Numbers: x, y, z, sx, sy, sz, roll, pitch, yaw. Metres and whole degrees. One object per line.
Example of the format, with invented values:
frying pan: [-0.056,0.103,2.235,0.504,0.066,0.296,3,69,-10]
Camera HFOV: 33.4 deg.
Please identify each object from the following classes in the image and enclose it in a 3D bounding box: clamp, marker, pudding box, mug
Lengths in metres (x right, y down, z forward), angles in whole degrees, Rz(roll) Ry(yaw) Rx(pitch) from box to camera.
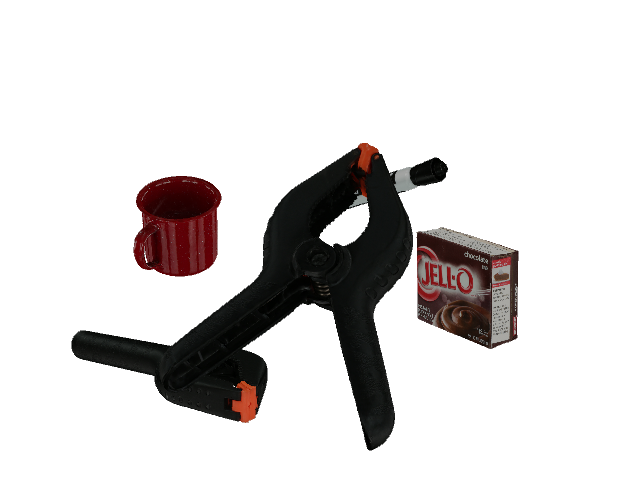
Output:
clamp: [0.008,0.026,0.547,0.120,0.171,0.039,24,-26,16]
clamp: [-0.099,0.103,0.919,0.164,0.036,0.210,-9,17,-35]
marker: [0.051,-0.043,0.841,0.121,0.020,0.020,-15,-11,43]
pudding box: [0.137,0.042,1.007,0.039,0.090,0.114,-13,18,-32]
mug: [-0.163,-0.008,1.183,0.093,0.081,0.117,21,39,25]
